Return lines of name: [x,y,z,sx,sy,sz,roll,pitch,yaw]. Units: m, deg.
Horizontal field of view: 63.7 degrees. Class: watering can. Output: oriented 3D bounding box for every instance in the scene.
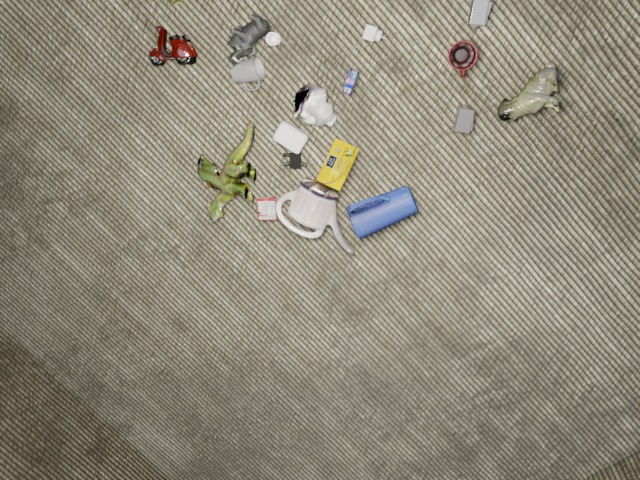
watering can: [0.006,-0.097,1.931,0.348,0.105,0.221,25,111,1]

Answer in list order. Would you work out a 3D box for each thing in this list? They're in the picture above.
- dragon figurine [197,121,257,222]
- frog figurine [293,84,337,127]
dragon figurine: [-0.361,-0.260,1.941,0.243,0.124,0.404,11,110,14]
frog figurine: [-0.011,-0.472,1.822,0.159,0.124,0.136,12,107,-34]
